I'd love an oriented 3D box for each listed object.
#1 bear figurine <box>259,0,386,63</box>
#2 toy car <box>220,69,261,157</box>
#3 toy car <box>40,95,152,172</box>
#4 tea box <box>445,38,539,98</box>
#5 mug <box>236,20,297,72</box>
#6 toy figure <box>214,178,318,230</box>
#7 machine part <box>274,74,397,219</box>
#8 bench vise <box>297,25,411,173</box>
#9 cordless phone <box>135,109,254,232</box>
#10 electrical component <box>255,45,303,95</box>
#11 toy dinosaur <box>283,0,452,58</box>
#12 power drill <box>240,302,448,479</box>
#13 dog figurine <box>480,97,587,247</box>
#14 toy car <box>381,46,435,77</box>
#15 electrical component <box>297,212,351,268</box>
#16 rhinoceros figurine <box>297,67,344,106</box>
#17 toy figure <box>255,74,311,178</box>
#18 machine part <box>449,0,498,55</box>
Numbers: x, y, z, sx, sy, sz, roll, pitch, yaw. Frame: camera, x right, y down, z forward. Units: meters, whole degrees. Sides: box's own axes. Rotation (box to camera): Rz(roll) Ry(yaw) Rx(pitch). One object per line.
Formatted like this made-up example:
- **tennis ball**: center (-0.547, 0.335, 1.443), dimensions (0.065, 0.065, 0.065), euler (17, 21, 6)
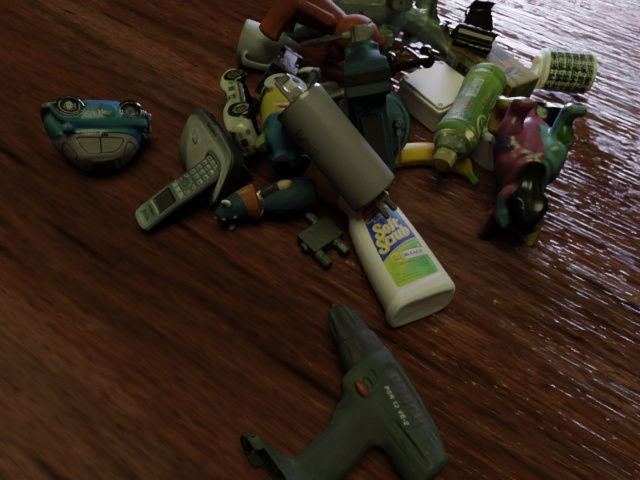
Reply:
- **bear figurine**: center (0.012, -0.376, 0.969), dimensions (0.196, 0.132, 0.120), euler (38, 35, -10)
- **toy car**: center (-0.132, -0.217, 0.897), dimensions (0.056, 0.073, 0.202), euler (-20, 45, 4)
- **toy car**: center (-0.346, -0.157, 0.840), dimensions (0.162, 0.109, 0.103), euler (-2, 75, -20)
- **tea box**: center (0.311, -0.301, 1.000), dimensions (0.068, 0.098, 0.170), euler (-24, 59, -20)
- **mug**: center (-0.099, -0.356, 1.017), dimensions (0.107, 0.080, 0.110), euler (14, 44, -6)
- **toy figure**: center (-0.081, -0.056, 0.801), dimensions (0.154, 0.064, 0.058), euler (-10, 19, -7)
- **machine part**: center (0.022, -0.126, 0.739), dimensions (0.243, 0.079, 0.079), euler (50, 58, -8)
- **bench vise**: center (0.072, -0.213, 0.840), dimensions (0.129, 0.223, 0.241), euler (-20, 12, 9)
- **cordless phone**: center (-0.209, -0.099, 0.820), dimensions (0.184, 0.088, 0.147), euler (-35, 58, -4)
- **electrical component**: center (-0.075, -0.276, 0.933), dimensions (0.048, 0.075, 0.119), euler (31, 45, -14)
- **toy dinosaur**: center (0.086, -0.446, 1.084), dimensions (0.405, 0.131, 0.192), euler (10, 27, 14)
- **power drill**: center (0.015, 0.200, 0.611), dimensions (0.207, 0.086, 0.232), euler (-24, 61, -30)
- **dog figurine**: center (0.303, -0.104, 0.816), dimensions (0.108, 0.219, 0.191), euler (10, 15, -1)
- **toy car**: center (0.125, -0.316, 0.960), dimensions (0.089, 0.053, 0.202), euler (-13, 13, -16)
- **electrical component**: center (-0.002, -0.002, 0.791), dimensions (0.063, 0.021, 0.094), euler (-32, 62, -25)
- **rhinoceros figurine**: center (-0.010, -0.225, 0.935), dimensions (0.112, 0.073, 0.190), euler (1, 54, 9)
- **toy figure**: center (-0.056, -0.174, 0.818), dimensions (0.082, 0.089, 0.180), euler (16, 55, -36)
- **machine part**: center (0.286, -0.391, 0.984), dimensions (0.084, 0.039, 0.139), euler (14, 55, 11)
